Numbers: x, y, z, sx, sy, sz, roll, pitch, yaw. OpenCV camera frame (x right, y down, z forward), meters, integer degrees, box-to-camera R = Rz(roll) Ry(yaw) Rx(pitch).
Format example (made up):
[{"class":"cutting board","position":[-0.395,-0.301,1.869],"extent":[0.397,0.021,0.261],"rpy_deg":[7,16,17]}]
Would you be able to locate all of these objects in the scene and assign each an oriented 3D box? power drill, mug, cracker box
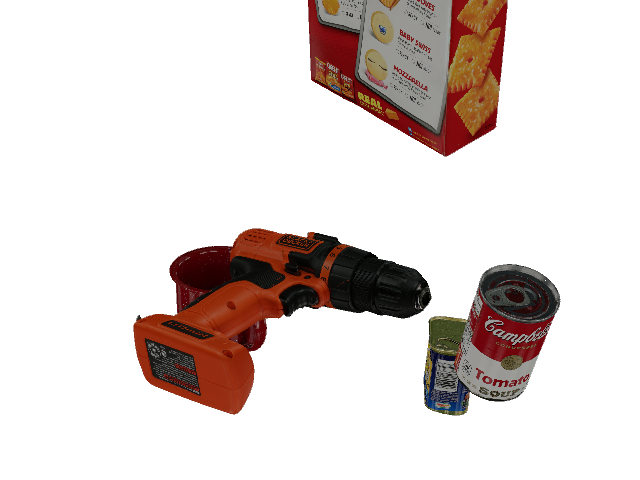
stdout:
[{"class":"power drill","position":[-0.033,0.056,0.812],"extent":[0.185,0.057,0.187],"rpy_deg":[11,31,36]},{"class":"mug","position":[-0.090,0.066,1.029],"extent":[0.093,0.081,0.117],"rpy_deg":[-22,35,-37]},{"class":"cracker box","position":[0.066,-0.196,0.832],"extent":[0.072,0.214,0.164],"rpy_deg":[-30,47,-30]}]

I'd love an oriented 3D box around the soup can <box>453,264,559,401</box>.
[{"class":"soup can","position":[0.157,0.080,0.912],"extent":[0.068,0.102,0.068],"rpy_deg":[6,40,-5]}]

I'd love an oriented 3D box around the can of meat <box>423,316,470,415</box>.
[{"class":"can of meat","position":[0.154,0.150,1.278],"extent":[0.057,0.084,0.102],"rpy_deg":[6,19,3]}]
